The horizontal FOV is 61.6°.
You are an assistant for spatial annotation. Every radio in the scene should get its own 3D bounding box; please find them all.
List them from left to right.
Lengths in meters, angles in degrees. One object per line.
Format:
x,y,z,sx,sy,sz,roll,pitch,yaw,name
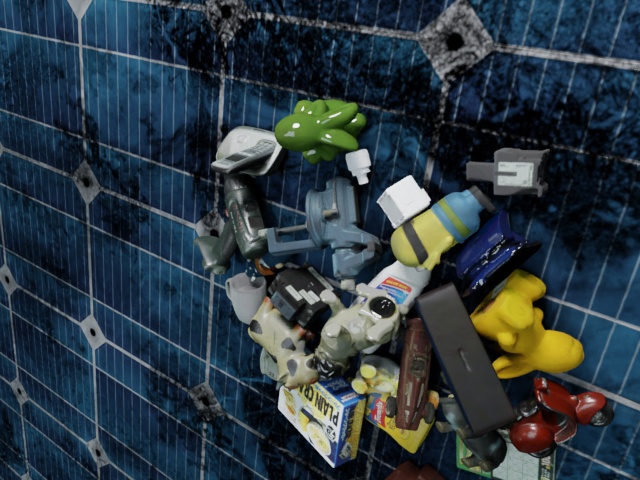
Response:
0.232,0.192,0.883,0.073,0.131,0.229,-23,75,5,radio

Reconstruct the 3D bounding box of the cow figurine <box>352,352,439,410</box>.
0.154,0.278,1.058,0.167,0.098,0.068,22,112,7,cow figurine

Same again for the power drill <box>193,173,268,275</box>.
-0.202,-0.035,1.200,0.207,0.086,0.232,-43,61,33,power drill

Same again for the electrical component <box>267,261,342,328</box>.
-0.038,0.112,1.102,0.115,0.134,0.058,44,124,19,electrical component

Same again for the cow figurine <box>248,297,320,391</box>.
-0.074,0.224,1.113,0.195,0.085,0.127,39,92,27,cow figurine

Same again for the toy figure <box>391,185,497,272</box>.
0.202,-0.022,0.902,0.180,0.082,0.089,-43,82,16,toy figure

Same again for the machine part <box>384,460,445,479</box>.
0.206,0.576,1.109,0.201,0.087,0.201,42,122,16,machine part

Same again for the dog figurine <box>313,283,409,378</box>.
0.072,0.184,1.008,0.172,0.121,0.190,4,138,4,dog figurine

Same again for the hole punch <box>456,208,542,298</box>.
0.277,0.016,0.871,0.092,0.116,0.142,55,127,18,hole punch

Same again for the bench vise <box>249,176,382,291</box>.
-0.006,-0.003,1.040,0.241,0.129,0.223,-8,93,18,bench vise

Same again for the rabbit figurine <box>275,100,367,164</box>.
0.000,-0.188,0.959,0.159,0.170,0.121,6,109,34,rabbit figurine

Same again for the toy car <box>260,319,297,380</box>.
-0.093,0.231,1.225,0.074,0.056,0.201,21,116,28,toy car

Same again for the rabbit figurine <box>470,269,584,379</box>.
0.336,0.161,0.875,0.173,0.122,0.162,33,125,3,rabbit figurine

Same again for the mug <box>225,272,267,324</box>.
-0.173,0.136,1.238,0.110,0.081,0.107,12,120,25,mug

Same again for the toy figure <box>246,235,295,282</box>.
-0.109,0.044,1.178,0.057,0.064,0.154,34,134,-21,toy figure

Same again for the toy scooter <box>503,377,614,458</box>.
0.372,0.285,0.890,0.135,0.075,0.184,36,123,-18,toy scooter

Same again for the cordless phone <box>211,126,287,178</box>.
-0.169,-0.164,1.075,0.147,0.184,0.088,19,119,29,cordless phone

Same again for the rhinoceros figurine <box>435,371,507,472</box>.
0.274,0.319,0.966,0.190,0.112,0.073,61,156,2,rhinoceros figurine

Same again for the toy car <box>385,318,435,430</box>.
0.174,0.244,0.985,0.089,0.053,0.202,12,77,-6,toy car

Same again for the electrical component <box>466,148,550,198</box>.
0.298,-0.107,0.854,0.119,0.048,0.074,3,106,34,electrical component
